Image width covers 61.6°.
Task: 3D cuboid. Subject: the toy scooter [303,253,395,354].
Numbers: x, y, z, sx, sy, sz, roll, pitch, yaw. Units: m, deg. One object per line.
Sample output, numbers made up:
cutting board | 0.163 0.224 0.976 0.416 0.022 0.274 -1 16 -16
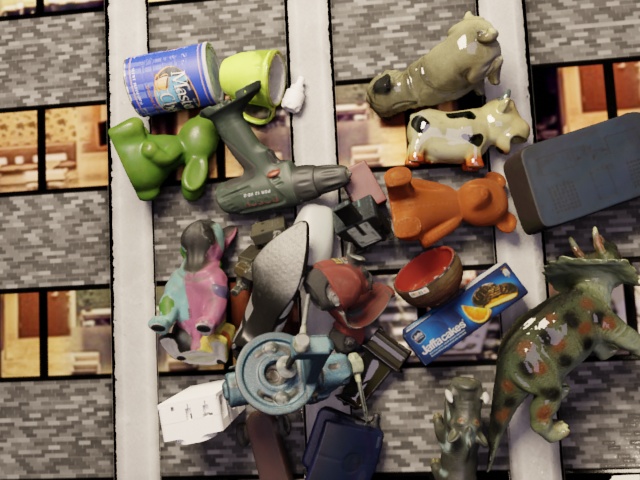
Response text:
toy scooter | 0.056 0.087 0.856 0.135 0.075 0.183 -33 126 -15

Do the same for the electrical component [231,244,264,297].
electrical component | -0.108 0.043 0.886 0.045 0.102 0.078 14 110 13

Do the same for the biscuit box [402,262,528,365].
biscuit box | 0.229 0.117 0.864 0.203 0.059 0.063 -36 84 2

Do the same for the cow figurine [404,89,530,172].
cow figurine | 0.240 -0.177 0.876 0.195 0.085 0.127 3 92 6

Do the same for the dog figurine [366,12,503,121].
dog figurine | 0.172 -0.263 0.846 0.191 0.172 0.121 -21 74 -4

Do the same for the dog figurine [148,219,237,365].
dog figurine | -0.191 0.074 0.891 0.109 0.191 0.219 0 52 8

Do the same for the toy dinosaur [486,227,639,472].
toy dinosaur | 0.346 0.156 0.803 0.405 0.131 0.192 -44 93 -3

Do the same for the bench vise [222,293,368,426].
bench vise | -0.024 0.184 0.770 0.224 0.240 0.129 4 58 -12

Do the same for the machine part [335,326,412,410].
machine part | 0.084 0.217 0.882 0.084 0.039 0.139 39 89 2

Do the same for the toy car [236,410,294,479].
toy car | -0.073 0.377 0.876 0.089 0.053 0.202 -19 80 8

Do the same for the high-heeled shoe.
high-heeled shoe | -0.067 0.090 0.853 0.086 0.145 0.248 31 88 15

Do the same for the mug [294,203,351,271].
mug | -0.002 -0.003 0.886 0.110 0.081 0.107 10 82 1

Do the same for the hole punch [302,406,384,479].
hole punch | 0.037 0.339 0.854 0.116 0.092 0.142 18 84 3

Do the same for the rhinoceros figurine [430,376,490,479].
rhinoceros figurine | 0.214 0.302 0.827 0.073 0.112 0.190 5 94 8

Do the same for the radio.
radio | 0.414 -0.105 0.840 0.230 0.073 0.131 -19 84 -8

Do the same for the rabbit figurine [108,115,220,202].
rabbit figurine | -0.244 -0.146 0.902 0.170 0.121 0.159 -24 87 -12

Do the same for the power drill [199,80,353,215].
power drill | -0.085 -0.146 0.867 0.232 0.086 0.207 -19 112 22

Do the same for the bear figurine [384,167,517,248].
bear figurine | 0.208 -0.056 0.846 0.196 0.132 0.120 -8 76 11

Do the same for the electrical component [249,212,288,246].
electrical component | -0.086 -0.015 0.891 0.063 0.094 0.021 -17 121 4

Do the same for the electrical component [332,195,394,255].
electrical component | 0.058 -0.033 0.841 0.075 0.119 0.048 -28 44 23
